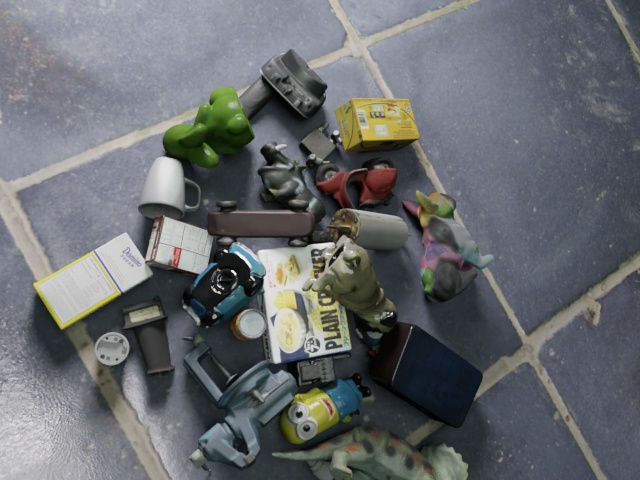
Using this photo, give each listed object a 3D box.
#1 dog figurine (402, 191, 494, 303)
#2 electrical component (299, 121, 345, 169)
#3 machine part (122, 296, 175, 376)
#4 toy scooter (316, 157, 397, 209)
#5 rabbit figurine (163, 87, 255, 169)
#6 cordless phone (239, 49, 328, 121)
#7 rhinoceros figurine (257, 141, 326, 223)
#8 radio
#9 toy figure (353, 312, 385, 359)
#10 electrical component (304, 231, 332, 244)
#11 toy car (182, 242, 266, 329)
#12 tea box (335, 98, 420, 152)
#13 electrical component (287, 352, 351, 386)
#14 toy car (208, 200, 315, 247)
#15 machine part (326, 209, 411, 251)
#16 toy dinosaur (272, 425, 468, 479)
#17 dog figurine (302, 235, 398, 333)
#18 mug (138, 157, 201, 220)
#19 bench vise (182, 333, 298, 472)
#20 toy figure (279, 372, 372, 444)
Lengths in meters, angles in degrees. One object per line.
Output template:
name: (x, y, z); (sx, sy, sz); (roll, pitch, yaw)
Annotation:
dog figurine: (0.246, 0.001, 1.149); (0.191, 0.108, 0.219); (-40, 89, -18)
electrical component: (0.004, -0.198, 1.136); (0.102, 0.045, 0.078); (-41, 95, -21)
machine part: (-0.304, 0.176, 0.965); (0.084, 0.039, 0.139); (-18, 84, -29)
toy scooter: (0.085, -0.098, 1.128); (0.184, 0.075, 0.135); (-9, 82, -16)
rabbit figurine: (-0.215, -0.192, 1.021); (0.170, 0.159, 0.121); (-22, 124, 1)
cordless phone: (-0.087, -0.288, 1.118); (0.146, 0.089, 0.184); (44, 82, -9)
rhinoceros figurine: (-0.060, -0.110, 1.082); (0.112, 0.073, 0.190); (-37, 93, -20)
radio: (0.214, 0.270, 1.071); (0.229, 0.073, 0.131); (36, 71, -25)
toy figure: (0.117, 0.204, 1.091); (0.064, 0.058, 0.154); (-25, 90, 18)
electrical component: (-0.002, -0.003, 1.085); (0.094, 0.063, 0.021); (0, 80, -17)
toy car: (-0.166, 0.094, 0.988); (0.109, 0.102, 0.161); (39, 82, 24)
tea box: (0.124, -0.246, 1.152); (0.169, 0.068, 0.098); (-8, 82, -37)
electrical component: (0.002, 0.247, 1.034); (0.119, 0.075, 0.047); (-3, 82, -23)
toy car: (-0.110, -0.031, 1.017); (0.202, 0.053, 0.089); (-1, 98, 0)
machine part: (0.100, -0.018, 1.077); (0.243, 0.079, 0.079); (3, 77, -48)
toy dinosaur: (0.120, 0.419, 1.006); (0.405, 0.192, 0.131); (31, 115, -2)
dog figurine: (0.086, 0.092, 0.978); (0.190, 0.172, 0.121); (35, 77, -8)
mug: (-0.278, -0.098, 1.005); (0.109, 0.081, 0.107); (4, 70, -13)
bench vise: (-0.169, 0.276, 0.953); (0.223, 0.128, 0.241); (-40, 73, -12)
toy figure: (0.009, 0.321, 1.018); (0.180, 0.089, 0.082); (-23, 50, -30)
